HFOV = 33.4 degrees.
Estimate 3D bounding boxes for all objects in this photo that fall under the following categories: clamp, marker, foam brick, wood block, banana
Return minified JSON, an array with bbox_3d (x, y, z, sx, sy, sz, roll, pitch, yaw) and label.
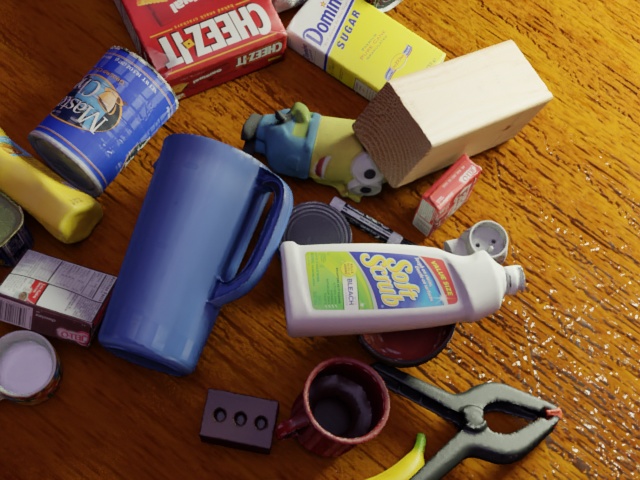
[{"bbox_3d":[0.157,0.206,1.136,0.210,0.036,0.164,3,53,-7],"label":"clamp"},{"bbox_3d":[0.065,-0.012,1.226,0.121,0.020,0.020,31,72,6],"label":"marker"},{"bbox_3d":[-0.085,0.193,1.129,0.078,0.051,0.053,10,71,-1],"label":"foam brick"},{"bbox_3d":[0.150,-0.144,1.200,0.205,0.091,0.090,-23,74,-37],"label":"wood block"},{"bbox_3d":[0.030,0.263,1.124,0.197,0.037,0.070,-13,46,-11],"label":"banana"}]

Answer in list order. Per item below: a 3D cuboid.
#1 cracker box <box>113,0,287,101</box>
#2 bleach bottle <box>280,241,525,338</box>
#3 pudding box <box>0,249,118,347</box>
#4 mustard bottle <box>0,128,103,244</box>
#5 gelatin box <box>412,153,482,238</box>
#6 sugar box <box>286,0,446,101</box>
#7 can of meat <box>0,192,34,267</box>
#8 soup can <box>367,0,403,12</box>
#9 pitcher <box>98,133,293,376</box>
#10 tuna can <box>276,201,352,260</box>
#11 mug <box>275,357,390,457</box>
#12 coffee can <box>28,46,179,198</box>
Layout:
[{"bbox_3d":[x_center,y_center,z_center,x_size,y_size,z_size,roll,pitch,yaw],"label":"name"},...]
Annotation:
[{"bbox_3d":[-0.156,-0.291,1.277,0.164,0.072,0.214,-24,75,-11],"label":"cracker box"},{"bbox_3d":[0.087,0.044,1.119,0.250,0.068,0.102,-5,69,-2],"label":"bleach bottle"},{"bbox_3d":[-0.282,0.061,1.145,0.113,0.039,0.090,19,33,0],"label":"pudding box"},{"bbox_3d":[-0.334,-0.073,1.177,0.192,0.096,0.058,37,93,8],"label":"mustard bottle"},{"bbox_3d":[0.143,-0.048,1.207,0.030,0.089,0.073,43,73,12],"label":"gelatin box"},{"bbox_3d":[0.053,-0.231,1.286,0.176,0.048,0.093,35,73,7],"label":"sugar box"},{"bbox_3d":[-0.365,-0.022,1.164,0.102,0.084,0.057,37,73,8],"label":"can of meat"},{"bbox_3d":[0.063,-0.339,1.312,0.068,0.068,0.102,-36,77,-15],"label":"soup can"},{"bbox_3d":[-0.137,0.019,1.141,0.145,0.149,0.242,23,74,-15],"label":"pitcher"},{"bbox_3d":[-0.008,0.001,1.208,0.086,0.034,0.086,1,71,-4],"label":"tuna can"},{"bbox_3d":[0.007,0.183,1.113,0.117,0.082,0.093,-20,72,-25],"label":"mug"},{"bbox_3d":[-0.243,-0.133,1.201,0.103,0.103,0.140,36,72,8],"label":"coffee can"}]
